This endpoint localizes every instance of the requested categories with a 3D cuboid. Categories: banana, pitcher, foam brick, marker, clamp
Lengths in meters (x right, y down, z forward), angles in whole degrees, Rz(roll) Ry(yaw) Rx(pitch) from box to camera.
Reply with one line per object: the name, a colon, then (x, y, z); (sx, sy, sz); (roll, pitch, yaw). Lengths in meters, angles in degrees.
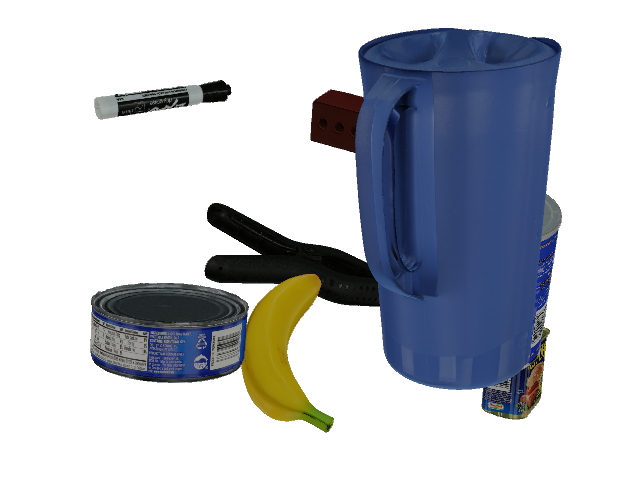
banana: (-0.030, 0.085, 0.867); (0.069, 0.037, 0.198); (17, 32, -14)
pitcher: (0.089, -0.019, 0.742); (0.149, 0.243, 0.145); (-5, 22, -7)
foam brick: (0.033, -0.144, 1.290); (0.078, 0.053, 0.051); (17, 32, 21)
marker: (-0.134, -0.122, 0.918); (0.120, 0.020, 0.020); (-13, 5, -26)
clamp: (-0.021, 0.027, 1.052); (0.210, 0.036, 0.164); (19, 20, -5)

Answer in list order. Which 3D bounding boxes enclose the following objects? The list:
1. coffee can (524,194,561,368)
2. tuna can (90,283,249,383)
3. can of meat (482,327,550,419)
coffee can: (0.150, 0.032, 0.934); (0.103, 0.140, 0.103); (1, 32, -1)
tuna can: (-0.083, 0.050, 0.587); (0.086, 0.034, 0.086); (4, 11, -1)
can of meat: (0.217, 0.145, 1.194); (0.058, 0.084, 0.102); (8, 12, 24)
